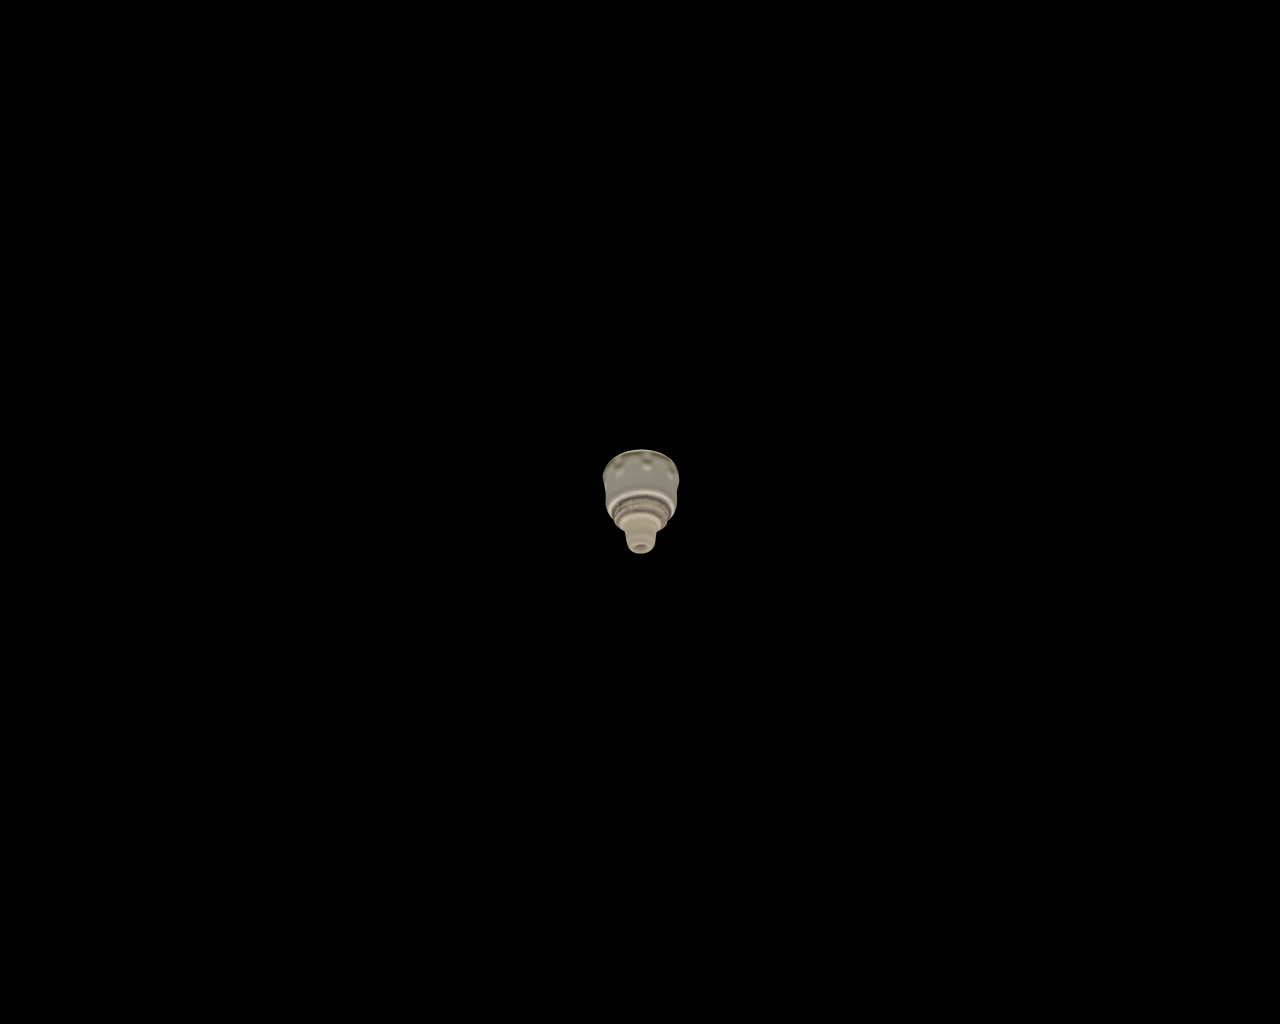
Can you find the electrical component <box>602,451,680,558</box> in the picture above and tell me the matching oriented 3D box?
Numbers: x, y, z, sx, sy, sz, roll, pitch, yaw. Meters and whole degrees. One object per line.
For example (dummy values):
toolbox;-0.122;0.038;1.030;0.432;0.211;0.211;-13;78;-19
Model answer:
electrical component;0.001;-0.003;0.650;0.048;0.062;0.048;0;-35;0
